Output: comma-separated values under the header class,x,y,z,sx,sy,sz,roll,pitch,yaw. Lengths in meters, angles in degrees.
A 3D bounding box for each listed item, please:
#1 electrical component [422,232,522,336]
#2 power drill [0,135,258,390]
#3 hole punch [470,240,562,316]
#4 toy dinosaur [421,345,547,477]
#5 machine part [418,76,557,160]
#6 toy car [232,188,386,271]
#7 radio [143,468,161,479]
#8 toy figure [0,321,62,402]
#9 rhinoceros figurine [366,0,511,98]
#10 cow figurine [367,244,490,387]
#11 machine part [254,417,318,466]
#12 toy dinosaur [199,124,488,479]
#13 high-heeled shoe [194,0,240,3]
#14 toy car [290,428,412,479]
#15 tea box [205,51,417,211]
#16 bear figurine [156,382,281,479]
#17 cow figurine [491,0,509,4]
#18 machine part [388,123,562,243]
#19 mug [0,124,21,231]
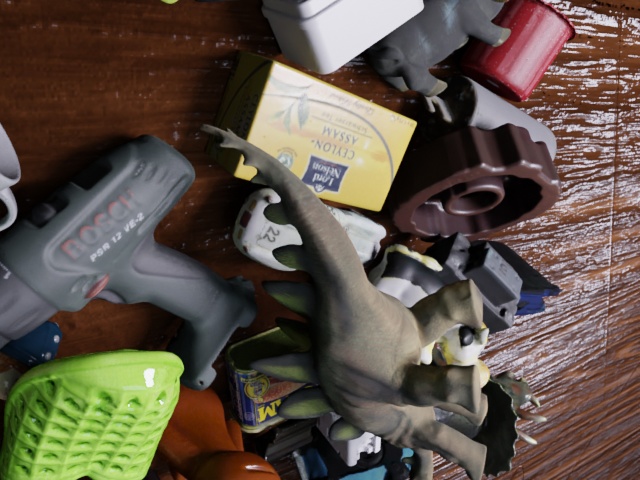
class,x,y,z,sx,sy,sz,roll,pitch,yaw
electrical component,0.161,0.057,0.623,0.115,0.134,0.058,41,49,-11
power drill,-0.160,0.047,0.436,0.232,0.086,0.207,-55,129,-14
hole punch,0.235,0.067,0.721,0.142,0.116,0.092,8,118,-38
toy dinosaur,0.134,0.185,0.658,0.404,0.192,0.131,29,94,-43
machine part,0.192,-0.120,0.607,0.243,0.079,0.079,13,107,-38
toy car,-0.001,-0.002,0.536,0.201,0.056,0.073,16,104,-48
radio,-0.243,0.360,0.562,0.229,0.073,0.130,-33,130,-16
toy figure,-0.273,0.123,0.423,0.154,0.058,0.064,-36,166,-16
rhinoceros figurine,0.120,-0.223,0.505,0.190,0.073,0.112,-46,118,0
cow figurine,0.122,0.080,0.571,0.167,0.068,0.098,34,93,-3
machine part,-0.054,0.247,0.629,0.084,0.039,0.138,-15,146,-49
toy dinosaur,0.042,0.100,0.471,0.105,0.199,0.470,-71,151,-49
high-heeled shoe,0.022,-0.241,0.327,0.249,0.086,0.145,-20,114,-10
toy car,0.042,0.298,0.718,0.162,0.109,0.102,-13,139,-20
tea box,-0.005,-0.093,0.486,0.169,0.068,0.098,8,109,-39
bear figurine,-0.109,0.225,0.502,0.120,0.196,0.132,20,103,-44
cow figurine,0.102,-0.286,0.408,0.195,0.085,0.127,26,94,-8
machine part,0.161,-0.055,0.576,0.179,0.056,0.179,-6,155,-3
mug,-0.254,-0.041,0.334,0.107,0.081,0.109,-25,132,-8
